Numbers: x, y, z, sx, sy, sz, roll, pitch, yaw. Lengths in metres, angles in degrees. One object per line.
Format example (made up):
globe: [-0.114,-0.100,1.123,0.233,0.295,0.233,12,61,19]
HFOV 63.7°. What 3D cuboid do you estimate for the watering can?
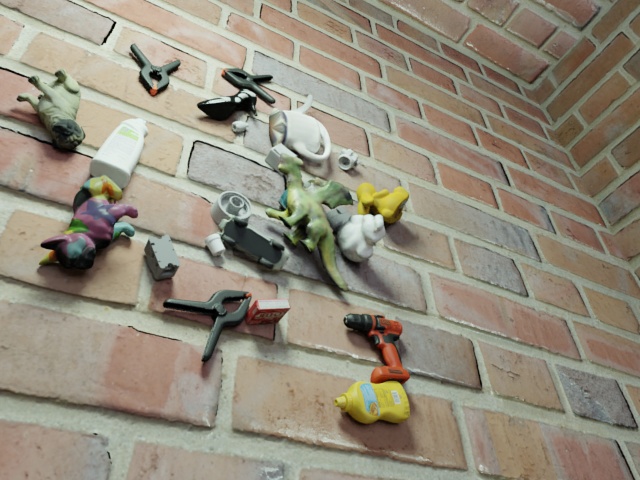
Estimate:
watering can: [-0.077,-0.403,1.790,0.224,0.102,0.355,8,49,-29]

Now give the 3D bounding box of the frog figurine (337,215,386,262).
frog figurine: [0.125,-0.010,1.516,0.123,0.157,0.139,2,74,-21]

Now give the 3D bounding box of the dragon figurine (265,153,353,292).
dragon figurine: [0.004,-0.074,1.467,0.409,0.121,0.246,48,67,-4]
